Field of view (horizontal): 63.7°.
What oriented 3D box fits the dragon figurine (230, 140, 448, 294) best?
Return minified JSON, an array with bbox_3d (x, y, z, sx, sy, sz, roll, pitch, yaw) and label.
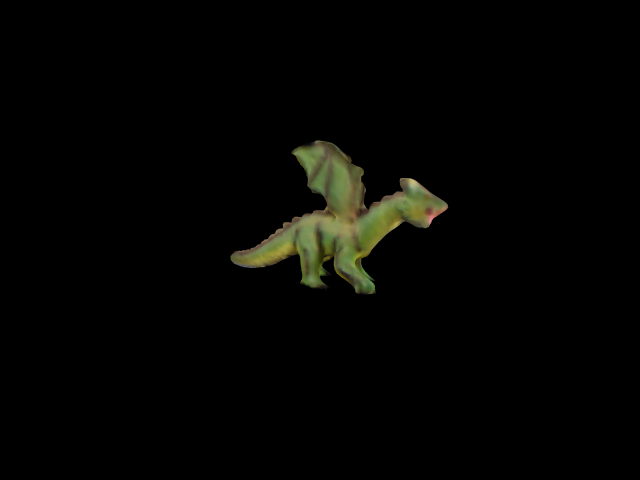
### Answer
[{"bbox_3d":[0.003,-0.043,0.850,0.411,0.240,0.123,7,13,28],"label":"dragon figurine"}]
